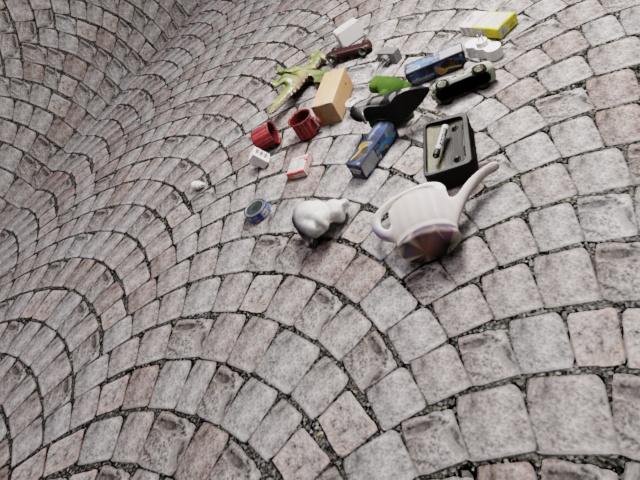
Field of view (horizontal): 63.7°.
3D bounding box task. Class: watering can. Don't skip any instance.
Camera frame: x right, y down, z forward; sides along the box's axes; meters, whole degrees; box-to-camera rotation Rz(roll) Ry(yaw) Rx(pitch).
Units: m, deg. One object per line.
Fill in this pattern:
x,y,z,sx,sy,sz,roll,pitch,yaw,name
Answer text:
0.289,-0.069,1.254,0.345,0.102,0.230,-22,42,17,watering can

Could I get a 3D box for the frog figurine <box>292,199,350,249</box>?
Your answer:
0.004,-0.073,1.454,0.158,0.121,0.140,-37,18,18,frog figurine

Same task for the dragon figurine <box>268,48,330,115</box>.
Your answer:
-0.062,-0.644,2.082,0.242,0.119,0.420,-7,48,20,dragon figurine
